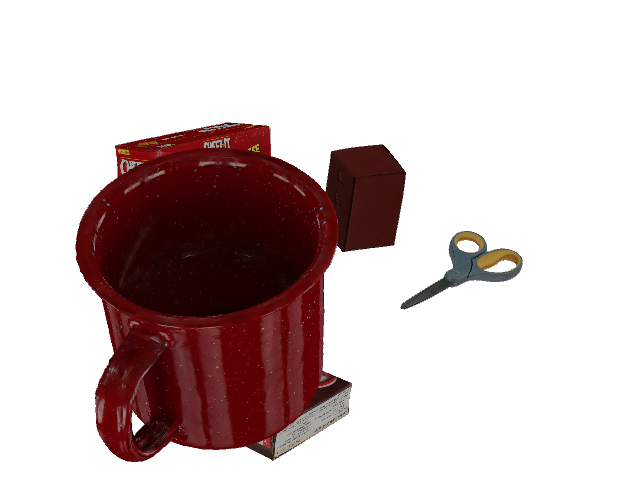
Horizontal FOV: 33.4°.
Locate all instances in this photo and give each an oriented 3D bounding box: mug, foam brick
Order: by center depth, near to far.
[{"bbox_3d":[-0.044,0.033,0.397,0.093,0.081,0.117,16,46,17],"label":"mug"},{"bbox_3d":[0.038,-0.037,0.942,0.051,0.078,0.053,-6,33,-20],"label":"foam brick"}]

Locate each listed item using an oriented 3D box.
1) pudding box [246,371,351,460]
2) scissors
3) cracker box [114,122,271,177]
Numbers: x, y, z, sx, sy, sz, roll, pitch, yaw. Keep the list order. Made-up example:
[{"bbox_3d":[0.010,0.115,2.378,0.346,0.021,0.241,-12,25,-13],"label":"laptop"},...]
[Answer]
[{"bbox_3d":[-0.040,0.146,0.959,0.090,0.039,0.113,18,27,33],"label":"pudding box"},{"bbox_3d":[0.145,0.030,1.221,0.201,0.016,0.096,-11,41,-33],"label":"scissors"},{"bbox_3d":[-0.122,-0.002,1.075,0.072,0.214,0.163,9,18,35],"label":"cracker box"}]
